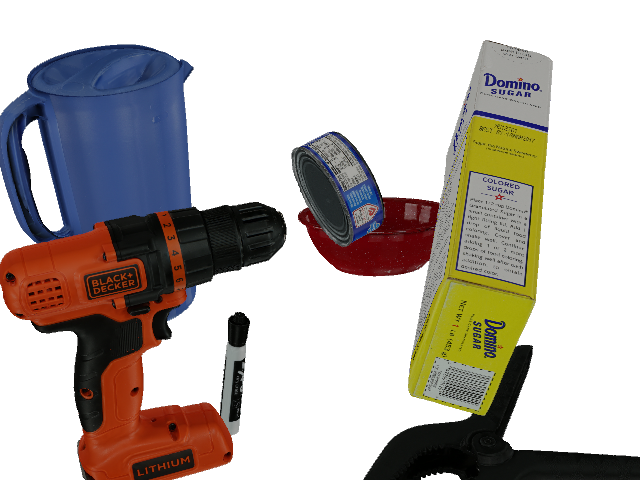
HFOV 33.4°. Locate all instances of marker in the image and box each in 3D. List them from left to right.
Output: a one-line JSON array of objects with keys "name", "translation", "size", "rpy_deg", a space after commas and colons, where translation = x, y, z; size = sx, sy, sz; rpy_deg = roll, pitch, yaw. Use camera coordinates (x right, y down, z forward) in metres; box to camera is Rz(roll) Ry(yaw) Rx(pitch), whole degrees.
[{"name": "marker", "translation": [-0.076, 0.116, 0.932], "size": [0.020, 0.121, 0.020], "rpy_deg": [6, 27, -3]}]

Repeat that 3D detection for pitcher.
[{"name": "pitcher", "translation": [-0.186, -0.043, 0.957], "size": [0.149, 0.243, 0.145], "rpy_deg": [-1, 28, 5]}]

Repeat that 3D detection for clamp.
[{"name": "clamp", "translation": [0.106, 0.137, 0.694], "size": [0.209, 0.036, 0.165], "rpy_deg": [-14, 31, -19]}]

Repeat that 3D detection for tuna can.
[{"name": "tuna can", "translation": [0.014, -0.041, 0.827], "size": [0.033, 0.086, 0.086], "rpy_deg": [-29, 8, -16]}]

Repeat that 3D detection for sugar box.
[{"name": "sugar box", "translation": [0.083, -0.011, 0.539], "size": [0.048, 0.176, 0.093], "rpy_deg": [15, -42, 3]}]

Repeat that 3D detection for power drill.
[{"name": "power drill", "translation": [-0.106, 0.069, 0.712], "size": [0.184, 0.188, 0.057], "rpy_deg": [-12, 27, -13]}]

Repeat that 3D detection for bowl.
[{"name": "bowl", "translation": [0.058, -0.002, 1.077], "size": [0.162, 0.055, 0.162], "rpy_deg": [-2, 13, 0]}]
